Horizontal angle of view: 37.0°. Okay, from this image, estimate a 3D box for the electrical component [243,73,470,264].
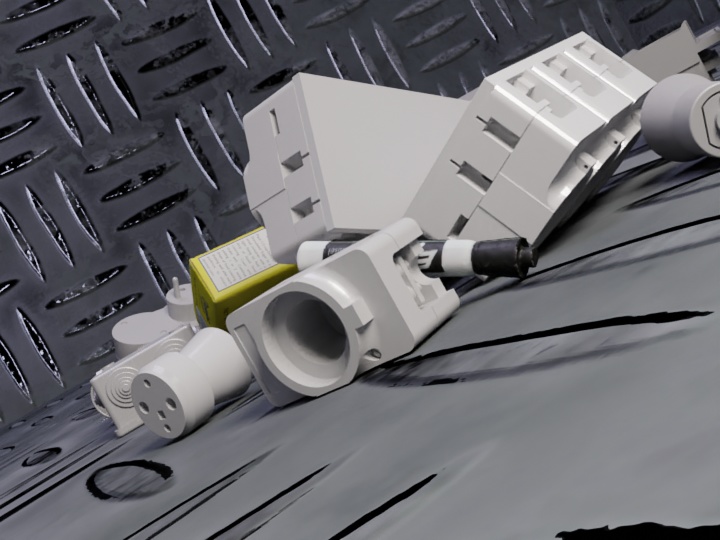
[{"bbox_3d":[0.012,-0.052,0.626,0.150,0.089,0.062,0,-19,-43],"label":"electrical component"}]

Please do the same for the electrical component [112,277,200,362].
[{"bbox_3d":[-0.143,0.036,0.910,0.138,0.073,0.052,-20,32,-29],"label":"electrical component"}]

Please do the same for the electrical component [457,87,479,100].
[{"bbox_3d":[0.074,-0.070,0.735,0.100,0.099,0.048,-29,15,1],"label":"electrical component"}]

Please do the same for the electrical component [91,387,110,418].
[{"bbox_3d":[-0.188,0.092,0.946,0.079,0.043,0.077,-29,4,8],"label":"electrical component"}]

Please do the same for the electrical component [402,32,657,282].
[{"bbox_3d":[0.098,-0.062,0.574,0.150,0.062,0.089,-35,-21,-55],"label":"electrical component"}]

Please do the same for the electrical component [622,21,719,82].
[{"bbox_3d":[0.221,-0.134,0.748,0.079,0.063,0.121,-28,4,21],"label":"electrical component"}]

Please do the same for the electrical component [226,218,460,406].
[{"bbox_3d":[-0.011,0.021,0.490,0.089,0.050,0.056,-27,4,35],"label":"electrical component"}]

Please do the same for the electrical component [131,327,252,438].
[{"bbox_3d":[-0.095,0.063,0.605,0.045,0.045,0.055,-26,5,42],"label":"electrical component"}]

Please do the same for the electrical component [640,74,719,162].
[{"bbox_3d":[0.164,-0.071,0.509,0.044,0.044,0.065,-29,9,3],"label":"electrical component"}]

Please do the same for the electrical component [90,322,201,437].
[{"bbox_3d":[-0.156,0.080,0.825,0.100,0.048,0.100,-30,4,-9],"label":"electrical component"}]
